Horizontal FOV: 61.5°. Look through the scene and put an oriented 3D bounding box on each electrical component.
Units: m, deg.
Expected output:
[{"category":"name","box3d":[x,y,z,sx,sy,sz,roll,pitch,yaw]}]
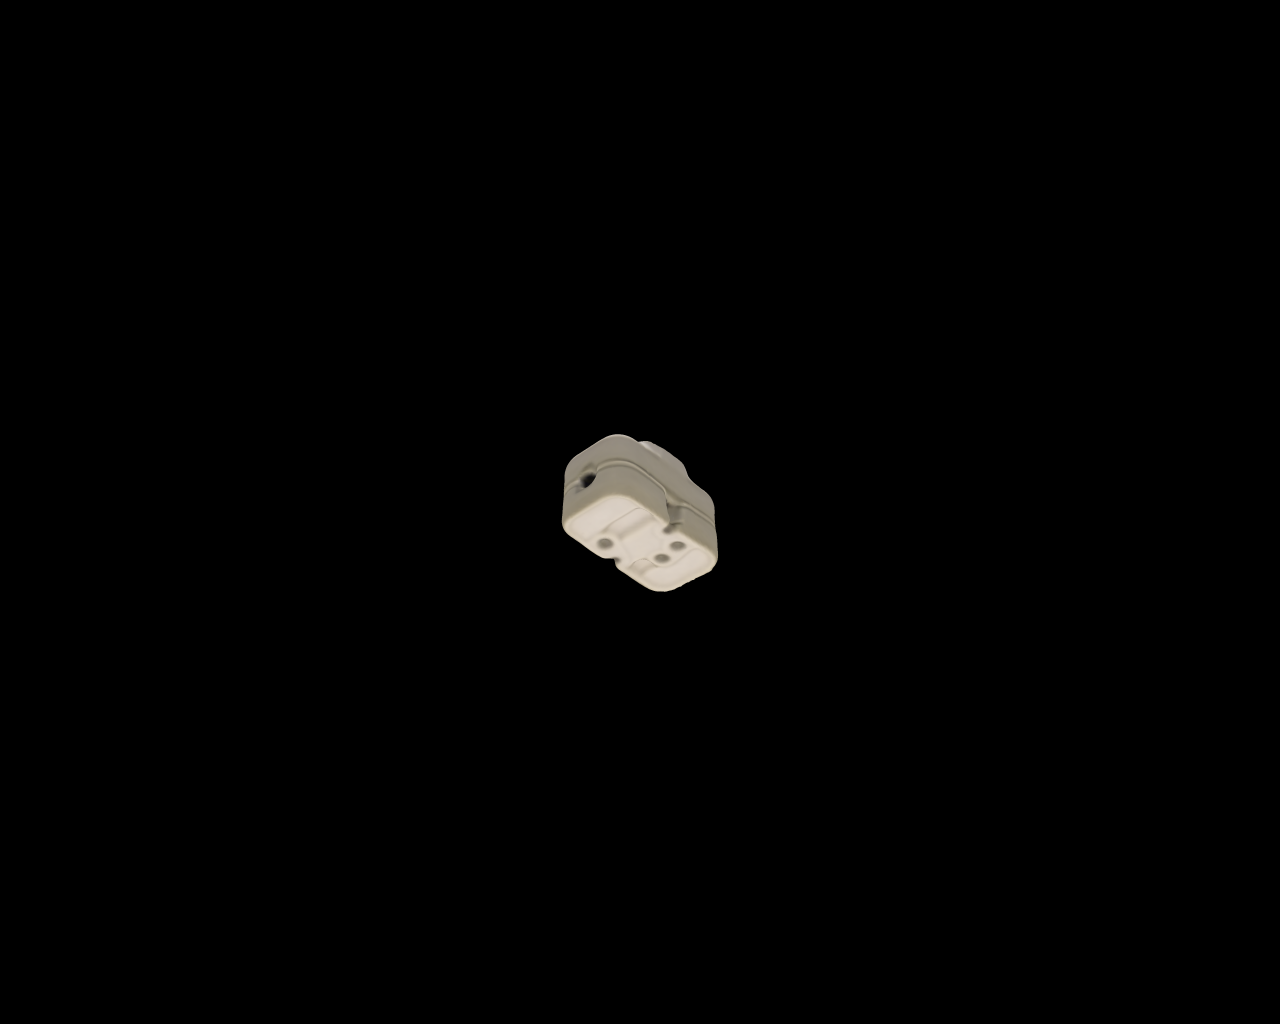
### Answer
[{"category":"electrical component","box3d":[0.001,-0.003,0.650,0.053,0.059,0.095,-30,-49,31]}]
